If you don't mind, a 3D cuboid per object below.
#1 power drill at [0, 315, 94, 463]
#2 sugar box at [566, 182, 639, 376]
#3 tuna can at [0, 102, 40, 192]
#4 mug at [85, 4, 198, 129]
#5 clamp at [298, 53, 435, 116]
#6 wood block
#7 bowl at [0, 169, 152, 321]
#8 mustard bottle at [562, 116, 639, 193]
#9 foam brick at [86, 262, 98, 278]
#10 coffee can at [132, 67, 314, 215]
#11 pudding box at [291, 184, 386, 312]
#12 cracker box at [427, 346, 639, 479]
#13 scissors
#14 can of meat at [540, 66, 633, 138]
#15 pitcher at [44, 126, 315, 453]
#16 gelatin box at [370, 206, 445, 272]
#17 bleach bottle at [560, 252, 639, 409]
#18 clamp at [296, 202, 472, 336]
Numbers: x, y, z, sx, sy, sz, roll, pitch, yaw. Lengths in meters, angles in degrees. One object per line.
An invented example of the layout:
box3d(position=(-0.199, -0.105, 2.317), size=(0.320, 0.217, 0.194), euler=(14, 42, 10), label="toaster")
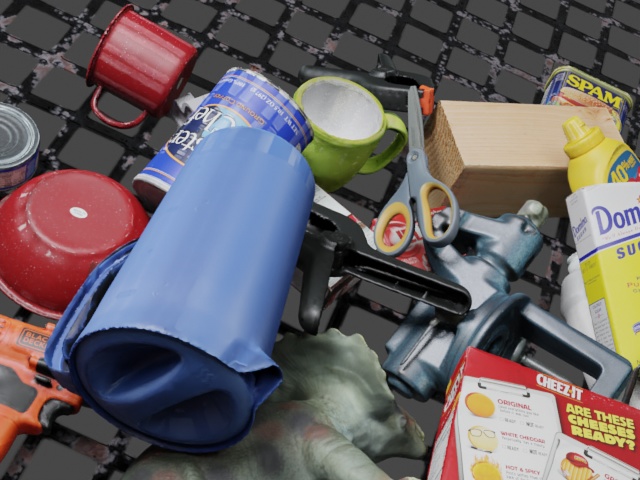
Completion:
box3d(position=(-0.214, 0.151, 0.809), size=(0.184, 0.057, 0.187), euler=(18, 46, -1), label="power drill")
box3d(position=(0.291, 0.035, 0.976), size=(0.093, 0.048, 0.176), euler=(-5, 76, -14), label="sugar box")
box3d(position=(-0.301, -0.087, 0.981), size=(0.086, 0.034, 0.086), euler=(10, 50, -13), label="tuna can")
box3d(position=(-0.180, -0.164, 1.061), size=(0.081, 0.093, 0.117), euler=(29, 79, -2), label="mug")
box3d(position=(0.072, -0.170, 1.146), size=(0.120, 0.039, 0.172), euler=(-26, 36, -34), label="clamp")
box3d(position=(0.213, -0.083, 1.133), size=(0.205, 0.090, 0.091), euler=(-1, 54, -22), label="wood block")
box3d(position=(-0.213, -0.009, 0.938), size=(0.162, 0.055, 0.162), euler=(10, 50, -12), label="bowl")
box3d(position=(0.300, -0.040, 1.063), size=(0.096, 0.058, 0.191), euler=(-40, 97, -40), label="mustard bottle")
box3d(position=(-0.157, 0.056, 0.886), size=(0.078, 0.051, 0.053), euler=(17, 92, -26), label="foam brick")
box3d(position=(-0.087, -0.072, 0.973), size=(0.103, 0.103, 0.140), euler=(35, 72, 9), label="coffee can")
box3d(position=(-0.007, 0.001, 1.018), size=(0.113, 0.039, 0.089), euler=(40, 53, 17), label="pudding box")
box3d(position=(0.161, 0.200, 0.798), size=(0.164, 0.072, 0.213), euler=(21, 41, 1), label="cracker box")
box3d(position=(0.078, -0.060, 1.011), size=(0.016, 0.096, 0.202), euler=(39, 24, -41), label="scissors")
box3d(position=(0.303, -0.142, 1.237), size=(0.102, 0.057, 0.083), euler=(26, 51, 1), label="can of meat")
box3d(position=(-0.092, 0.026, 0.803), size=(0.149, 0.145, 0.242), euler=(29, 45, -10), label="pitcher")
box3d(position=(0.101, 0.007, 1.057), size=(0.089, 0.030, 0.073), euler=(-10, 57, -27), label="gelatin box")
box3d(position=(0.299, 0.116, 1.025), size=(0.102, 0.068, 0.251), euler=(5, 49, -22), label="bleach bottle")
box3d(position=(0.022, 0.015, 0.923), size=(0.164, 0.036, 0.210), euler=(0, 29, -27), label="clamp")
